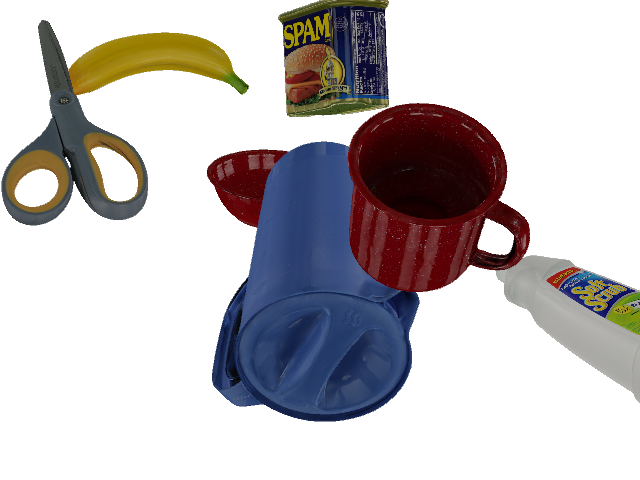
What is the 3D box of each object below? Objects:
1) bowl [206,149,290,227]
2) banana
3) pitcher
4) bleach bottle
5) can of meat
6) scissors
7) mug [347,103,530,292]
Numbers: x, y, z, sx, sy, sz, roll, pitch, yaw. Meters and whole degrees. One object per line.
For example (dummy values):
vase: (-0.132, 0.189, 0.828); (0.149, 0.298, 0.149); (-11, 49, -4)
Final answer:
bowl: (-0.059, -0.057, 1.297); (0.162, 0.055, 0.162); (4, 26, -2)
banana: (-0.167, -0.177, 1.060); (0.197, 0.070, 0.037); (-7, -39, -30)
pitcher: (-0.007, 0.027, 0.891); (0.149, 0.145, 0.243); (6, 36, -4)
bleach bottle: (0.256, 0.071, 1.036); (0.102, 0.068, 0.251); (-17, 26, -27)
can of meat: (0.011, -0.146, 0.862); (0.057, 0.084, 0.102); (-4, 2, -33)
scissors: (-0.180, -0.076, 0.689); (0.096, 0.016, 0.202); (-24, 53, -23)
mug: (0.071, -0.017, 0.646); (0.117, 0.093, 0.081); (23, -34, 13)
